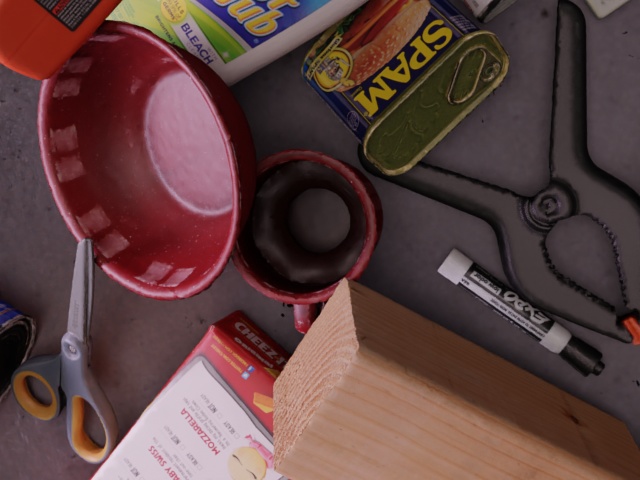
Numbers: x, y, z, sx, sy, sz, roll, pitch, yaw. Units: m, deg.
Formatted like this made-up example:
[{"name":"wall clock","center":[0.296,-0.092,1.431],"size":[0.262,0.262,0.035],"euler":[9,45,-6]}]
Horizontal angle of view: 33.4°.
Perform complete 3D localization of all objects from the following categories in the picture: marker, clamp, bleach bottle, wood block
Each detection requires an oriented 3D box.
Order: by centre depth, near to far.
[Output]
[{"name":"wood block","center":[0.083,0.119,0.622],"size":[0.206,0.091,0.090],"euler":[28,110,-14]},{"name":"bleach bottle","center":[-0.027,-0.165,0.625],"size":[0.251,0.068,0.102],"euler":[-27,107,26]},{"name":"clamp","center":[0.147,-0.032,0.661],"size":[0.165,0.036,0.210],"euler":[-42,83,14]},{"name":"marker","center":[0.130,0.048,0.682],"size":[0.121,0.020,0.020],"euler":[36,101,6]}]

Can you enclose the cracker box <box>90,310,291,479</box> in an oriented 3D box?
[{"name":"cracker box","center":[-0.064,0.180,0.709],"size":[0.164,0.072,0.214],"euler":[40,103,6]}]

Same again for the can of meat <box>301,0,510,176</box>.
[{"name":"can of meat","center":[0.048,-0.105,0.647],"size":[0.102,0.057,0.084],"euler":[-44,56,8]}]

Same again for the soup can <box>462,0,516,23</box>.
[{"name":"soup can","center":[0.090,-0.190,0.640],"size":[0.068,0.068,0.102],"euler":[-40,88,12]}]

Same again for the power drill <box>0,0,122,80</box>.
[{"name":"power drill","center":[-0.181,-0.164,0.610],"size":[0.184,0.057,0.188],"euler":[-49,45,6]}]

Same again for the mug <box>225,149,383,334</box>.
[{"name":"mug","center":[-0.004,0.001,0.672],"size":[0.093,0.081,0.117],"euler":[-2,95,11]}]

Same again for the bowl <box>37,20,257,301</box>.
[{"name":"bowl","center":[-0.089,-0.049,0.613],"size":[0.162,0.055,0.162],"euler":[17,118,34]}]

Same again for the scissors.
[{"name":"scissors","center":[-0.174,0.068,0.701],"size":[0.096,0.016,0.202],"euler":[17,129,24]}]

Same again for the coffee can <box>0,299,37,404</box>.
[{"name":"coffee can","center":[-0.281,0.061,0.724],"size":[0.140,0.102,0.103],"euler":[30,101,7]}]
